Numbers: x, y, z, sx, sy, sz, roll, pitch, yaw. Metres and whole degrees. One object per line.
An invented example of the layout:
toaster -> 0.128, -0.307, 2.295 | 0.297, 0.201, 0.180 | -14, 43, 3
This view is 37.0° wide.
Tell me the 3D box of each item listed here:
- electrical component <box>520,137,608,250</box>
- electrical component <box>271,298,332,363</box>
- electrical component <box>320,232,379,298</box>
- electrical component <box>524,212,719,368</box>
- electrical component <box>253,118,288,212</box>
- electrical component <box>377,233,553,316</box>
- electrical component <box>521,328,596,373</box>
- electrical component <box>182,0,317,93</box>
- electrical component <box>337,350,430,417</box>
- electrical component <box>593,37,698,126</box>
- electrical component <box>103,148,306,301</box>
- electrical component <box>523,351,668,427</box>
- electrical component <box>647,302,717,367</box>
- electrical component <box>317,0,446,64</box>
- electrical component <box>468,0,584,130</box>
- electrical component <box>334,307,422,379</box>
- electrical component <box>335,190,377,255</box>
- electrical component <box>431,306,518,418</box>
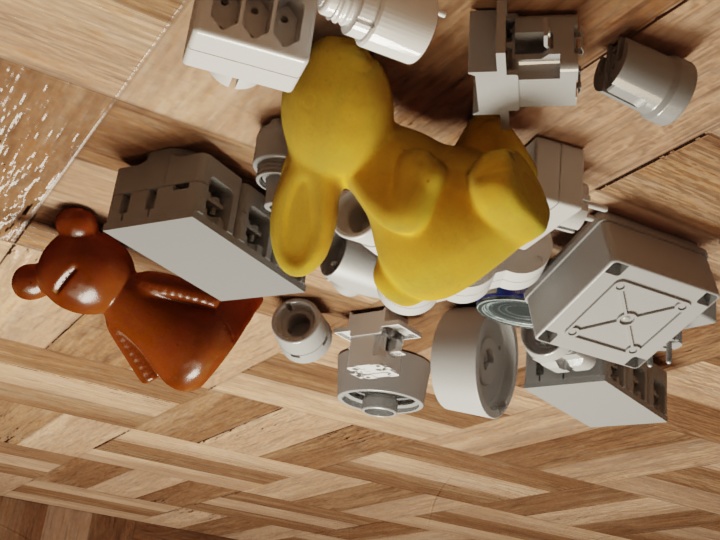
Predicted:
electrical component -> 0.139, -0.048, 0.767 | 0.076, 0.047, 0.083 | 13, 157, -16
electrical component -> -0.060, 0.060, 1.083 | 0.055, 0.055, 0.047 | 2, 154, 13
electrical component -> 0.000, 0.000, 0.930 | 0.077, 0.044, 0.079 | 19, 155, -28
electrical component -> 0.206, 0.018, 0.856 | 0.109, 0.056, 0.108 | 17, 135, -23
electrical component -> -0.054, -0.071, 0.750 | 0.043, 0.062, 0.043 | 6, 158, 2
electrical component -> 0.082, -0.011, 0.828 | 0.138, 0.052, 0.073 | -13, 159, -7
electrical component -> 0.188, 0.063, 1.014 | 0.078, 0.058, 0.057 | -11, 155, 37
electrical component -> -0.068, -0.131, 0.627 | 0.066, 0.047, 0.076 | 13, 157, -15
electrical component -> 0.025, 0.134, 1.227 | 0.108, 0.060, 0.108 | 6, 158, 2
electrical component -> 0.164, -0.110, 0.622 | 0.046, 0.040, 0.040 | 21, 155, -16
electrical component -> -0.116, -0.034, 0.858 | 0.089, 0.061, 0.150 | -6, 154, 30
electrical component -> 0.244, 0.109, 1.103 | 0.089, 0.061, 0.150 | -11, 152, 36
electrical component -> 0.258, 0.046, 0.926 | 0.047, 0.075, 0.083 | 24, 152, -36
electrical component -> 0.006, -0.141, 0.588 | 0.078, 0.040, 0.040 | 16, 156, -21
electrical component -> 0.095, -0.119, 0.616 | 0.064, 0.042, 0.081 | 1, 158, 10
electrical component -> 0.016, 0.075, 1.085 | 0.081, 0.063, 0.042 | -10, 151, 36
electrical component -> 0.011, -0.035, 0.849 | 0.044, 0.044, 0.065 | -5, 160, 26
electrical component -> 0.105, 0.086, 1.035 | 0.060, 0.108, 0.108 | 1, 158, 29
